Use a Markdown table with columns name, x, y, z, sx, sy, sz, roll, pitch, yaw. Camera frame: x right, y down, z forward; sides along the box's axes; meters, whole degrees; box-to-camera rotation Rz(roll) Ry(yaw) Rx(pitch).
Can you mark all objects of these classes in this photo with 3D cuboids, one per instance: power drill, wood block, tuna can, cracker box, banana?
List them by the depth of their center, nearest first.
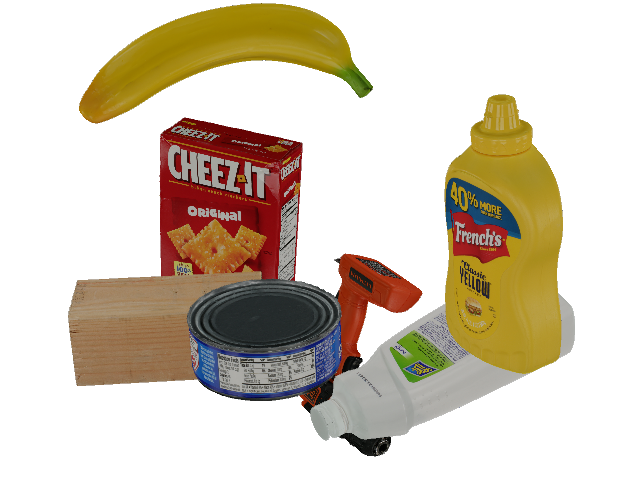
| name | x | y | z | sx | sy | sz | roll | pitch | yaw |
| --- | --- | --- | --- | --- | --- | --- | --- | --- | --- |
| tuna can | -0.030 | 0.054 | 0.595 | 0.086 | 0.034 | 0.086 | -2 | 23 | 1 |
| banana | -0.062 | -0.121 | 0.700 | 0.197 | 0.069 | 0.037 | -8 | -20 | -15 |
| wood block | -0.165 | 0.097 | 1.178 | 0.206 | 0.091 | 0.090 | -2 | 25 | -4 |
| power drill | 0.042 | 0.123 | 1.186 | 0.057 | 0.188 | 0.185 | 13 | 16 | -42 |
| cracker box | -0.114 | -0.028 | 1.316 | 0.164 | 0.214 | 0.072 | 14 | 29 | 18 |

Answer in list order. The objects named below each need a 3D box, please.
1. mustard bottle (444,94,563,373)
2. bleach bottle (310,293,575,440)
| name | x | y | z | sx | sy | sz | roll | pitch | yaw |
| --- | --- | --- | --- | --- | --- | --- | --- | --- | --- |
| mustard bottle | 0.126 | -0.008 | 0.745 | 0.058 | 0.192 | 0.096 | -18 | 29 | -26 |
| bleach bottle | 0.100 | 0.106 | 0.937 | 0.250 | 0.068 | 0.103 | -22 | 34 | -25 |
